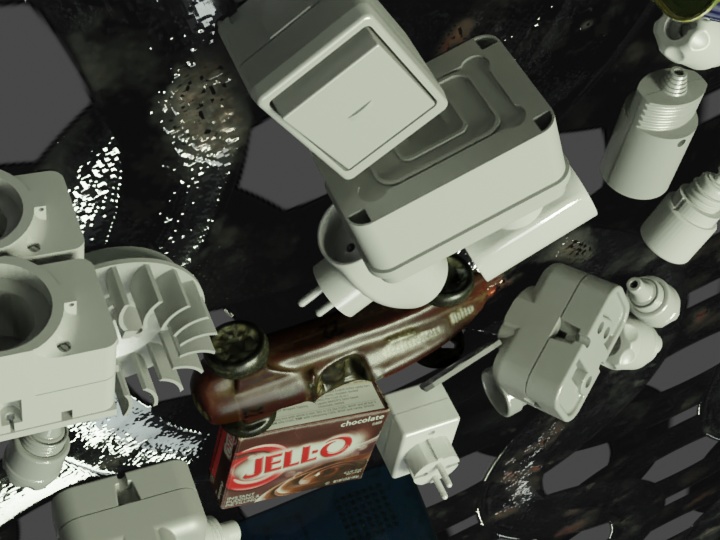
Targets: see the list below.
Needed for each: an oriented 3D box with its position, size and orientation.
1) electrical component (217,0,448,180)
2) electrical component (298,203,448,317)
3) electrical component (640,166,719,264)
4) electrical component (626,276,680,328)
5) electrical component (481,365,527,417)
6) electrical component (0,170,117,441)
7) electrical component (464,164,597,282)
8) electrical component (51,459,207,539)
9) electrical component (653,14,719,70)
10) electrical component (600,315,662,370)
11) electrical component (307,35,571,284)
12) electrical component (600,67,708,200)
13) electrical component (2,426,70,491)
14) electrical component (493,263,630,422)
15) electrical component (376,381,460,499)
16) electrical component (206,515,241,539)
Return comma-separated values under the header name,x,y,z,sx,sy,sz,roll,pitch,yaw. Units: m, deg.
name,x,y,z,sx,sy,sz,roll,pitch,yaw
electrical component,-0.006,-0.085,0.481,0.062,0.061,0.096,-36,146,13
electrical component,0.000,0.000,0.616,0.079,0.044,0.077,-37,145,14
electrical component,0.224,-0.039,0.725,0.040,0.040,0.078,-1,138,-35
electrical component,0.216,0.020,0.805,0.035,0.035,0.061,-39,143,17
electrical component,0.123,0.085,0.824,0.046,0.040,0.040,-25,147,-15
electrical component,-0.206,0.022,0.446,0.186,0.105,0.060,-11,144,-23
electrical component,0.091,-0.038,0.629,0.077,0.043,0.079,-32,147,7
electrical component,-0.156,0.176,0.733,0.095,0.059,0.053,-12,144,-22
electrical component,0.189,-0.126,0.588,0.061,0.035,0.035,7,134,-44
electrical component,0.214,0.057,0.846,0.062,0.043,0.043,5,135,-42
electrical component,0.039,-0.054,0.540,0.113,0.078,0.057,-28,144,1
electrical component,0.172,-0.084,0.624,0.043,0.043,0.081,-15,145,-19
electrical component,-0.187,0.100,0.630,0.035,0.035,0.061,1,134,-36
electrical component,0.135,0.047,0.739,0.095,0.059,0.053,-59,147,-11
electrical component,0.049,0.134,0.804,0.047,0.076,0.065,-15,145,-19
electrical component,-0.121,0.205,0.812,0.062,0.048,0.048,-8,143,-38
